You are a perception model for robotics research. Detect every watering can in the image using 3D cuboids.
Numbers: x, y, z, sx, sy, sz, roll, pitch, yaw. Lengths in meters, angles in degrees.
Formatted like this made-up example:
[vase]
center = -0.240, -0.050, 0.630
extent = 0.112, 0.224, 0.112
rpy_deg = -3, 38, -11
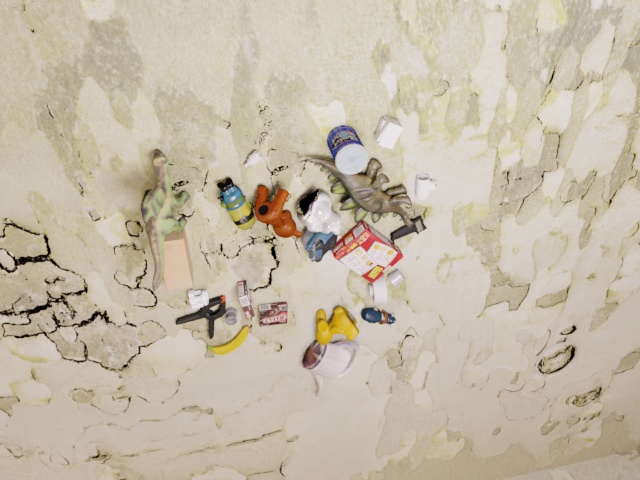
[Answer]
[watering can]
center = 0.019, 0.536, 2.174
extent = 0.222, 0.106, 0.343
rpy_deg = 27, 114, -27

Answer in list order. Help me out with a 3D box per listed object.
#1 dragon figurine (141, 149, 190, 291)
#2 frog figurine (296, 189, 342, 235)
[dragon figurine]
center = -0.485, -0.067, 1.518
extent = 0.122, 0.416, 0.240
rpy_deg = 2, 165, 4
[frog figurine]
center = 0.005, -0.087, 1.726
extent = 0.122, 0.140, 0.157
rpy_deg = -8, 149, 45
